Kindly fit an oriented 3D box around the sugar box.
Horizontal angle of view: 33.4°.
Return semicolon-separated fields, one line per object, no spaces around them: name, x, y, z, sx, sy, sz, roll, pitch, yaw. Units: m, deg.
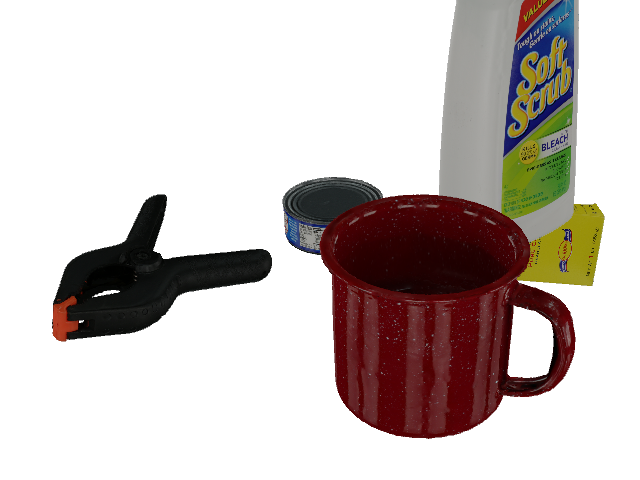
sugar box;0.237;0.000;1.257;0.176;0.093;0.048;3;22;-1

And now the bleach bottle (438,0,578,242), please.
bleach bottle;0.121;-0.121;0.691;0.102;0.251;0.068;-22;33;-29

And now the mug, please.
mug;0.058;0.038;0.486;0.117;0.081;0.093;12;32;22

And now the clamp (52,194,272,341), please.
clamp;-0.133;0.018;0.775;0.120;0.039;0.171;29;35;35

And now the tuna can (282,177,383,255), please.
tuna can;0.011;-0.021;0.910;0.086;0.034;0.086;-2;29;1
